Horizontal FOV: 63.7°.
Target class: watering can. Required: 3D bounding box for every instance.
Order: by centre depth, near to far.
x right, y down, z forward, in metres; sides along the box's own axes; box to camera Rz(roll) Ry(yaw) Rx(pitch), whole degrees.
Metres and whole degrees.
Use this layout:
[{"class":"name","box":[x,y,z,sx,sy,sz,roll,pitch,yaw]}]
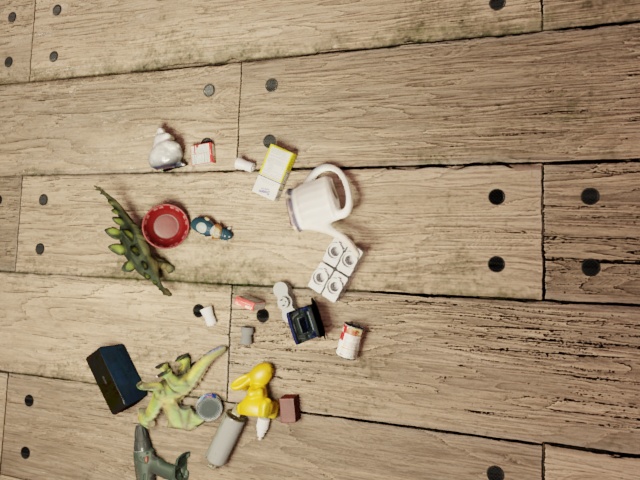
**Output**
[{"class":"watering can","box":[0.005,-0.082,1.638,0.223,0.102,0.354,-18,63,16]}]

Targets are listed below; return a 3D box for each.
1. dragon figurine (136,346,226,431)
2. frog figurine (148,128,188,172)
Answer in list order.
[{"class":"dragon figurine","box":[-0.472,0.537,1.782,0.409,0.123,0.241,-21,97,9]},{"class":"frog figurine","box":[-0.565,-0.332,1.863,0.136,0.124,0.159,-12,94,37]}]
